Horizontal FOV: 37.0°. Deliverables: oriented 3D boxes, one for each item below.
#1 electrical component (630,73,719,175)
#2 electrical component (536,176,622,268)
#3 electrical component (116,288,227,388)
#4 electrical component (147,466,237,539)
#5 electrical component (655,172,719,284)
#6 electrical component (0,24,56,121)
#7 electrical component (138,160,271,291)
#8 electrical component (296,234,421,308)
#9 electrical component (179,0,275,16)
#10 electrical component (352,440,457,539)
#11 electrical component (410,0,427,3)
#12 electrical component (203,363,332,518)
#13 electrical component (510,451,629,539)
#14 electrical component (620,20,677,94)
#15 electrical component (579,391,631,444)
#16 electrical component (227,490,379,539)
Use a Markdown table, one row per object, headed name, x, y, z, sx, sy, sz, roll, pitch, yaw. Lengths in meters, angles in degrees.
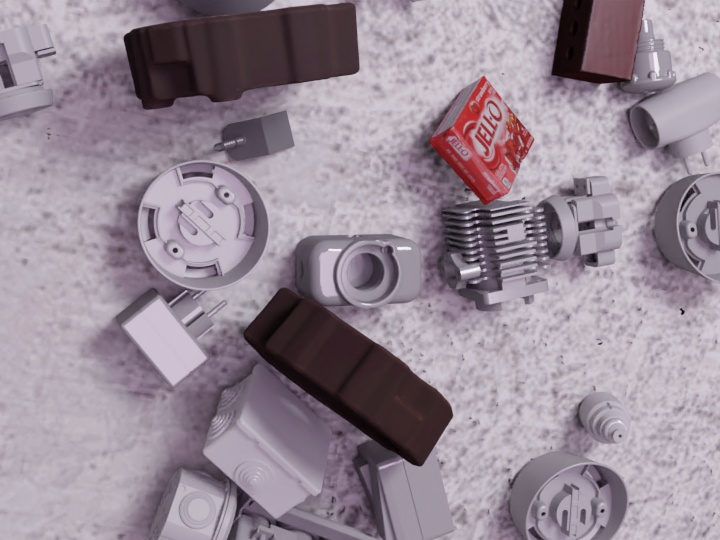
| name | x | y | z | sx | sy | sz | roll | pitch | yaw |
| --- | --- | --- | --- | --- | --- | --- | --- | --- | --- |
| electrical component | 0.291 | -0.125 | 0.962 | 0.077 | 0.044 | 0.079 | -26 | 103 | -12 |
| electrical component | 0.188 | -0.039 | 0.935 | 0.057 | 0.058 | 0.078 | -10 | 100 | -18 |
| electrical component | -0.141 | 0.041 | 0.851 | 0.077 | 0.047 | 0.065 | -39 | 106 | -9 |
| electrical component | -0.133 | 0.199 | 0.857 | 0.051 | 0.080 | 0.080 | 23 | 90 | -13 |
| electrical component | 0.319 | -0.039 | 0.970 | 0.099 | 0.064 | 0.099 | -2 | 97 | -17 |
| electrical component | -0.259 | -0.142 | 0.788 | 0.078 | 0.058 | 0.057 | -18 | 99 | -14 |
| electrical component | -0.124 | -0.036 | 0.838 | 0.099 | 0.064 | 0.099 | -2 | 97 | -16 |
| electrical component | 0.000 | 0.000 | 0.882 | 0.095 | 0.059 | 0.053 | -2 | 97 | -17 |
| electrical component | -0.099 | -0.251 | 0.803 | 0.108 | 0.060 | 0.108 | 3 | 76 | -14 |
| electrical component | 0.034 | 0.180 | 0.913 | 0.061 | 0.062 | 0.096 | -17 | 101 | -14 |
| electrical component | 0.026 | -0.248 | 0.867 | 0.055 | 0.048 | 0.066 | -14 | 100 | -22 |
| electrical component | -0.073 | 0.137 | 0.858 | 0.048 | 0.099 | 0.099 | -39 | 106 | 20 |
| electrical component | 0.186 | 0.211 | 0.961 | 0.099 | 0.064 | 0.099 | -2 | 97 | -16 |
| electrical component | 0.251 | -0.187 | 0.943 | 0.048 | 0.048 | 0.062 | -8 | 93 | -16 |
| electrical component | 0.222 | 0.136 | 0.959 | 0.040 | 0.078 | 0.040 | 0 | 99 | -1 |
| electrical component | -0.055 | 0.235 | 0.886 | 0.121 | 0.063 | 0.078 | 25 | 130 | -18 |
